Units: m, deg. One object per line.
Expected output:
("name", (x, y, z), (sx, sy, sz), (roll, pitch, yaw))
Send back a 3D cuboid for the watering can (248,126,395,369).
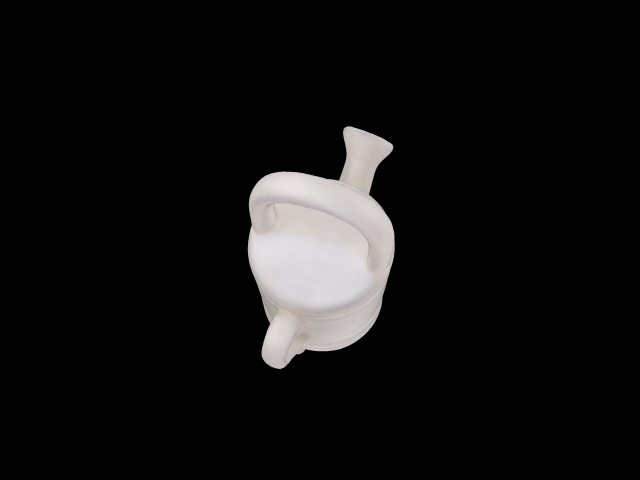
("watering can", (0.002, 0.001, 0.400), (0.101, 0.194, 0.173), (1, 67, 1))
